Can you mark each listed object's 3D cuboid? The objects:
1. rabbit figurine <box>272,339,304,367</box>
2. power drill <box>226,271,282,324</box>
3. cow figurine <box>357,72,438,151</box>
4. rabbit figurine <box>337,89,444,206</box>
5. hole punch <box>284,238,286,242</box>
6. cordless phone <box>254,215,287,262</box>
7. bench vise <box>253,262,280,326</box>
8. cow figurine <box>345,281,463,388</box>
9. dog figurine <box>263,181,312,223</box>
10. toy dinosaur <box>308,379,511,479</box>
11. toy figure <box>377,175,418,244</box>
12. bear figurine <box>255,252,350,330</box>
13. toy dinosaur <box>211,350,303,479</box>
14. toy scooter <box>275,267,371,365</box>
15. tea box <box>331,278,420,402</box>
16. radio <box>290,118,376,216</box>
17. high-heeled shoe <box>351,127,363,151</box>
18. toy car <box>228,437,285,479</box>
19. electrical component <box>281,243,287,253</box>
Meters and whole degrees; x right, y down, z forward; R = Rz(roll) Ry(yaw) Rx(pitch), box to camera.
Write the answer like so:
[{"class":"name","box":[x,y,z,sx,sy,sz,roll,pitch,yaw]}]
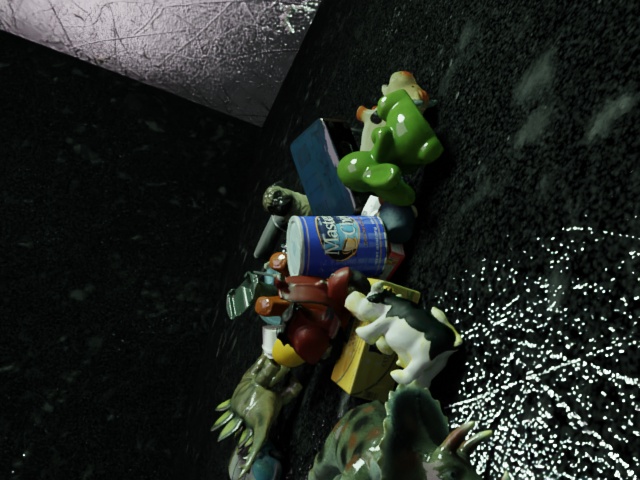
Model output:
[{"class":"rabbit figurine","box":[-0.020,0.176,1.043,0.173,0.121,0.163,-54,36,-9]},{"class":"power drill","box":[-0.098,0.152,1.182,0.232,0.207,0.086,-47,36,31]},{"class":"cow figurine","box":[0.132,-0.206,0.975,0.127,0.085,0.194,24,113,34]},{"class":"rabbit figurine","box":[0.112,-0.126,0.872,0.170,0.121,0.159,-33,50,17]},{"class":"hole punch","box":[-0.002,-0.004,1.175,0.116,0.142,0.092,125,165,-79]},{"class":"cordless phone","box":[-0.086,-0.013,1.416,0.089,0.146,0.184,28,92,47]},{"class":"bench vise","box":[-0.099,0.123,1.335,0.240,0.129,0.224,99,172,-58]},{"class":"cow figurine","box":[0.101,0.105,0.693,0.098,0.068,0.168,-51,48,11]},{"class":"dog figurine","box":[-0.063,-0.051,1.315,0.121,0.190,0.172,-91,23,-51]},{"class":"toy dinosaur","box":[0.066,0.262,0.654,0.192,0.131,0.405,-63,8,-14]},{"class":"toy figure","box":[0.126,-0.063,0.903,0.057,0.064,0.154,110,167,-47]},{"class":"bear figurine","box":[0.006,0.105,0.907,0.196,0.132,0.120,17,87,45]},{"class":"toy dinosaur","box":[-0.134,0.350,1.136,0.198,0.105,0.471,-50,5,-6]},{"class":"toy scooter","box":[-0.016,0.107,0.808,0.075,0.135,0.183,-94,24,-58]},{"class":"tea box","box":[0.081,0.146,0.807,0.098,0.068,0.169,174,112,-74]},{"class":"radio","box":[0.029,-0.126,1.093,0.131,0.073,0.229,-37,67,46]},{"class":"high-heeled shoe","box":[0.097,-0.127,1.128,0.145,0.086,0.248,34,127,44]},{"class":"toy car","box":[-0.143,0.479,1.149,0.162,0.103,0.109,-154,83,-73]},{"class":"electrical component","box":[-0.050,0.027,1.279,0.075,0.119,0.048,16,69,33]}]
